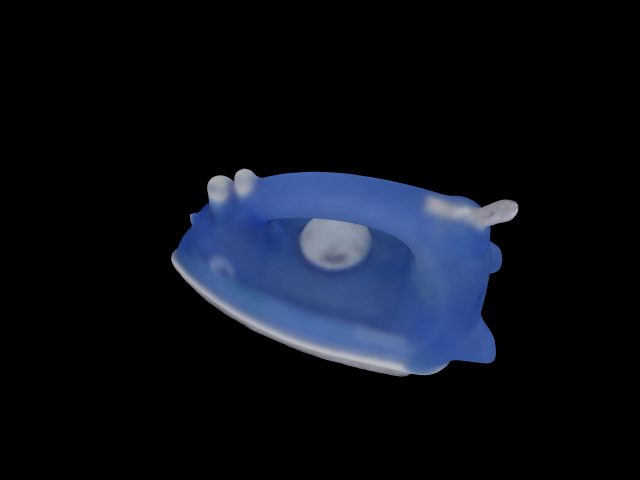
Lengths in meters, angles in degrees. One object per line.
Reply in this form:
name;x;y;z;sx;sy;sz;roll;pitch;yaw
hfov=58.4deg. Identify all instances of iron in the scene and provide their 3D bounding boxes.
iron;0.004;0.001;0.400;0.258;0.141;0.118;10;54;8
